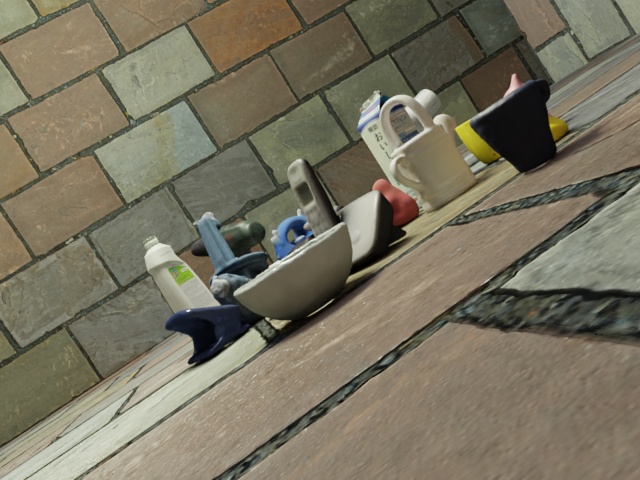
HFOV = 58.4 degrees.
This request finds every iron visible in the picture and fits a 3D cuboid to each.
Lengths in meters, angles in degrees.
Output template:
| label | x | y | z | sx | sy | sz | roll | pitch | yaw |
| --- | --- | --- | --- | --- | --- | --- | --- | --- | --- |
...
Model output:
| label | x | y | z | sx | sy | sz | roll | pitch | yaw |
| --- | --- | --- | --- | --- | --- | --- | --- | --- | --- |
| iron | -0.059 | 0.009 | 1.412 | 0.118 | 0.141 | 0.259 | -32 | 2 | 27 |

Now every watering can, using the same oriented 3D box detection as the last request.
| label | x | y | z | sx | sy | sz | roll | pitch | yaw |
| --- | --- | --- | --- | --- | --- | --- | --- | --- | --- |
| watering can | 0.172 | -0.155 | 0.960 | 0.100 | 0.194 | 0.173 | -32 | 3 | 33 |

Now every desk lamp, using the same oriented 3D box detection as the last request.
| label | x | y | z | sx | sy | sz | roll | pitch | yaw |
| --- | --- | --- | --- | --- | --- | --- | --- | --- | --- |
| desk lamp | 0.252 | -0.235 | 1.355 | 0.203 | 0.213 | 0.118 | -33 | 2 | -10 |

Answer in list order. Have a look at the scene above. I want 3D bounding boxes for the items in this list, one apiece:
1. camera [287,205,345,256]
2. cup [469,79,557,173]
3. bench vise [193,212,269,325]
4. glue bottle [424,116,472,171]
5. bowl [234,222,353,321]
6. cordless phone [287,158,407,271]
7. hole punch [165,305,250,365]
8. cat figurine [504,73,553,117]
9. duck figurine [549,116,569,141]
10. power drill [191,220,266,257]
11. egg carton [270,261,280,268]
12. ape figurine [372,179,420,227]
| label | x | y | z | sx | sy | sz | roll | pitch | yaw |
| --- | --- | --- | --- | --- | --- | --- | --- | --- | --- |
| camera | 0.010 | 0.004 | 1.035 | 0.136 | 0.101 | 0.143 | -32 | 2 | 19 |
| cup | 0.255 | -0.139 | 0.705 | 0.118 | 0.095 | 0.091 | -34 | 2 | -19 |
| bench vise | -0.159 | 0.042 | 1.051 | 0.121 | 0.220 | 0.207 | -33 | 2 | -7 |
| glue bottle | 0.236 | -0.190 | 1.121 | 0.037 | 0.173 | 0.078 | -33 | 2 | 8 |
| bowl | -0.020 | 0.051 | 0.715 | 0.167 | 0.075 | 0.167 | -33 | 2 | 2 |
| cordless phone | 0.024 | -0.048 | 0.835 | 0.094 | 0.185 | 0.147 | -35 | 3 | -40 |
| hole punch | -0.187 | 0.141 | 0.946 | 0.101 | 0.091 | 0.108 | -35 | 3 | -42 |
| cat figurine | 0.349 | -0.225 | 0.970 | 0.067 | 0.118 | 0.128 | -32 | 2 | 22 |
| duck figurine | 0.304 | -0.171 | 0.839 | 0.105 | 0.086 | 0.077 | -34 | 2 | -23 |
| power drill | -0.190 | 0.057 | 1.347 | 0.229 | 0.208 | 0.076 | -31 | 3 | 39 |
| egg carton | -0.034 | 0.056 | 0.919 | 0.151 | 0.069 | 0.107 | -35 | 3 | -35 |
| ape figurine | 0.126 | -0.066 | 1.015 | 0.078 | 0.092 | 0.076 | -35 | 3 | -38 |
